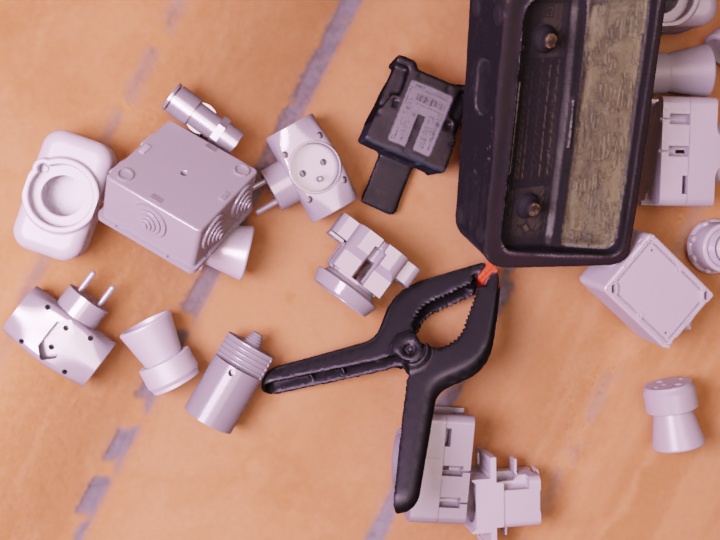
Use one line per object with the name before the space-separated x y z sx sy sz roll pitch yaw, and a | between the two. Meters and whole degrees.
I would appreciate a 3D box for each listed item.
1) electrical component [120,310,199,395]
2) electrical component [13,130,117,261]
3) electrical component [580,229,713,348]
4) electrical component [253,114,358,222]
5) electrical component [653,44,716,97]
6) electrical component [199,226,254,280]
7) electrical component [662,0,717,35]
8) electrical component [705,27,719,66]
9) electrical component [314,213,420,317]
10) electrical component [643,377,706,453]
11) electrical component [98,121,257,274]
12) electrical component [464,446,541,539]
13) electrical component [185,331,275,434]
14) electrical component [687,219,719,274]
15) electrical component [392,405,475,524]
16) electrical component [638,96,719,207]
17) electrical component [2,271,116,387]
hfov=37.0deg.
electrical component | -0.159 0.066 0.859 0.045 0.045 0.055 -27 98 -5
electrical component | -0.228 -0.058 0.833 0.054 0.059 0.095 20 91 -9
electrical component | 0.242 0.018 0.905 0.096 0.061 0.061 41 88 -16
electrical component | -0.054 -0.073 0.863 0.079 0.044 0.077 -30 97 -5
electrical component | 0.259 -0.165 0.902 0.065 0.044 0.044 -4 95 -3
electrical component | -0.116 -0.020 0.858 0.055 0.045 0.045 14 92 -8
electrical component | 0.241 -0.223 0.885 0.095 0.059 0.053 -5 95 -7
electrical component | 0.330 -0.205 0.909 0.044 0.044 0.065 43 83 -8
electrical component | 0.000 0.000 0.870 0.078 0.058 0.057 37 86 -8
electrical component | 0.269 0.124 0.921 0.045 0.045 0.055 -13 95 -7
electrical component | -0.137 -0.058 0.819 0.100 0.048 0.099 30 48 8
electrical component | 0.119 0.192 0.907 0.064 0.042 0.081 -2 95 -9
electrical component | -0.103 0.086 0.868 0.043 0.043 0.081 30 90 -9
electrical component | 0.309 -0.019 0.908 0.048 0.062 0.048 -1 94 -8
electrical component | 0.059 0.160 0.892 0.056 0.050 0.089 5 93 -9
electrical component | 0.270 -0.099 0.903 0.056 0.050 0.089 0 94 -7
electrical component | -0.226 0.038 0.848 0.077 0.043 0.079 38 88 -9
